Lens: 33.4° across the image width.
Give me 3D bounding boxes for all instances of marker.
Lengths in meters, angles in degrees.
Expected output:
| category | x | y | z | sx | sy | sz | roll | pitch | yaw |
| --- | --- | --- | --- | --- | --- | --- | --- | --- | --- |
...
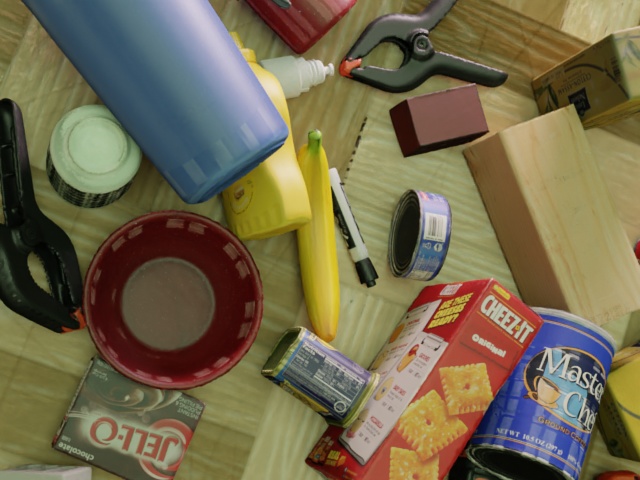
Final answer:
| category | x | y | z | sx | sy | sz | roll | pitch | yaw |
| --- | --- | --- | --- | --- | --- | --- | --- | --- | --- |
| marker | 0.029 | -0.011 | 1.038 | 0.020 | 0.020 | 0.121 | -21 | 89 | -15 |

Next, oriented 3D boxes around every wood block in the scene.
| category | x | y | z | sx | sy | sz | roll | pitch | yaw |
| --- | --- | --- | --- | --- | --- | --- | --- | --- | --- |
| wood block | 0.233 | -0.016 | 1.051 | 0.090 | 0.091 | 0.206 | -21 | 89 | -16 |

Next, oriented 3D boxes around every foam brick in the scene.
| category | x | y | z | sx | sy | sz | roll | pitch | yaw |
| --- | --- | --- | --- | --- | --- | --- | --- | --- | --- |
| foam brick | 0.117 | -0.117 | 1.054 | 0.078 | 0.053 | 0.051 | -14 | 88 | -14 |

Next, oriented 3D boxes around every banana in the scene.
| category | x | y | z | sx | sy | sz | roll | pitch | yaw |
| --- | --- | --- | --- | --- | --- | --- | --- | --- | --- |
| banana | -0.005 | -0.005 | 1.005 | 0.037 | 0.069 | 0.198 | -5 | 96 | 6 |

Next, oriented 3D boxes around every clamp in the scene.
| category | x | y | z | sx | sy | sz | roll | pitch | yaw |
| --- | --- | --- | --- | --- | --- | --- | --- | --- | --- |
| clamp | 0.100 | -0.203 | 1.066 | 0.171 | 0.039 | 0.120 | -9 | 85 | -14 |
| clamp | -0.269 | -0.001 | 0.917 | 0.164 | 0.036 | 0.210 | -49 | 121 | -54 |

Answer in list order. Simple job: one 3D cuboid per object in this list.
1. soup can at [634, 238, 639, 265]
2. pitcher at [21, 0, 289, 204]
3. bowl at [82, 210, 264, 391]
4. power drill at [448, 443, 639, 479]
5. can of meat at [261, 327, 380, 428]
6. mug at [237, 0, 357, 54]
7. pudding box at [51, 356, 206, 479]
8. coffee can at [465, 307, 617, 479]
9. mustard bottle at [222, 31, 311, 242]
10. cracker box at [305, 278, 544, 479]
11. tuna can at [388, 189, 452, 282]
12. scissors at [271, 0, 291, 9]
| category | x | y | z | sx | sy | sz | roll | pitch | yaw |
| --- | --- | --- | --- | --- | --- | --- | --- | --- | --- |
| soup can | 0.371 | 0.016 | 1.074 | 0.068 | 0.102 | 0.068 | 1 | 84 | -13 |
| pitcher | -0.134 | -0.155 | 0.897 | 0.149 | 0.145 | 0.243 | -37 | 93 | -43 |
| bowl | -0.135 | 0.056 | 0.971 | 0.162 | 0.055 | 0.162 | 2 | 81 | -14 |
| power drill | 0.215 | 0.241 | 1.037 | 0.187 | 0.057 | 0.184 | 15 | 77 | -10 |
| can of meat | -0.003 | 0.124 | 0.974 | 0.084 | 0.102 | 0.057 | 35 | 78 | -6 |
| mug | -0.012 | -0.240 | 1.022 | 0.081 | 0.093 | 0.117 | 45 | 61 | -10 |
| pudding box | -0.171 | 0.166 | 0.961 | 0.113 | 0.039 | 0.090 | 25 | 79 | -10 |
| coffee can | 0.203 | 0.146 | 0.975 | 0.102 | 0.103 | 0.140 | 27 | 67 | -9 |
| mustard bottle | -0.065 | -0.098 | 0.986 | 0.058 | 0.096 | 0.191 | -9 | 85 | -36 |
| cracker box | 0.091 | 0.141 | 0.962 | 0.072 | 0.164 | 0.213 | 38 | 77 | -9 |
| tuna can | 0.095 | -0.004 | 1.019 | 0.033 | 0.086 | 0.086 | 9 | 82 | -14 |
| scissors | -0.103 | -0.257 | 0.984 | 0.096 | 0.016 | 0.202 | -26 | 56 | 1 |
